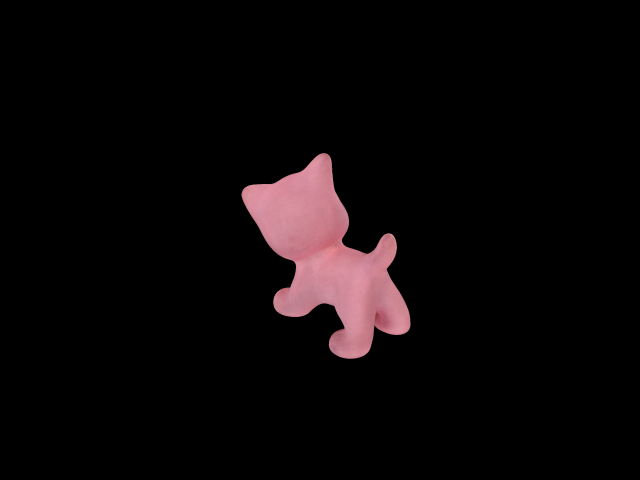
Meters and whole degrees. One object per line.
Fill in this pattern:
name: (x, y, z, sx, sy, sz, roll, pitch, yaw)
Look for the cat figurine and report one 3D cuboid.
cat figurine: (0.004, 0.001, 0.400, 0.067, 0.118, 0.127, -25, 37, -38)
